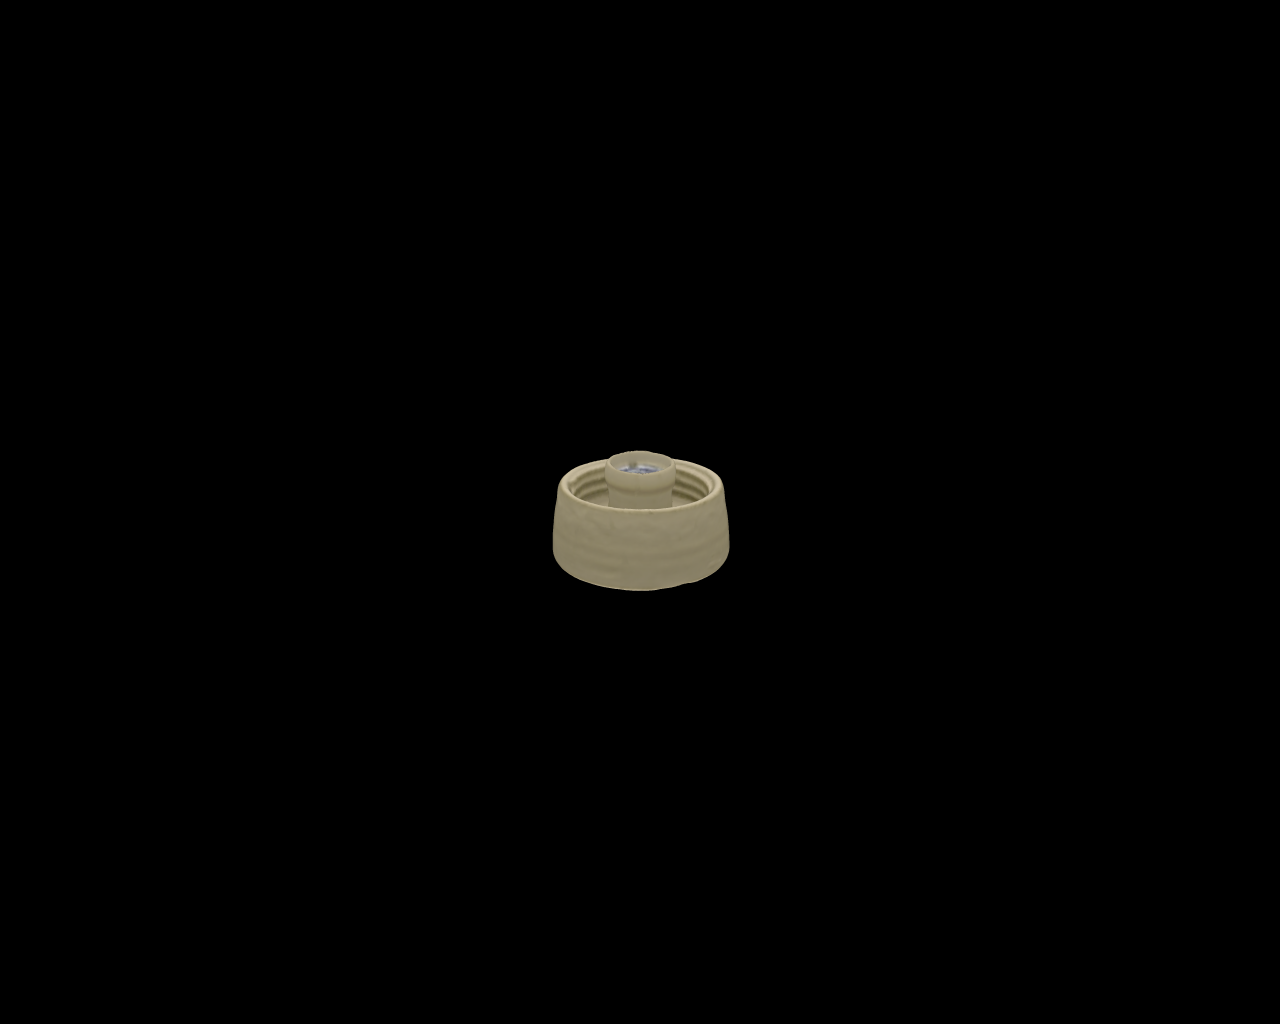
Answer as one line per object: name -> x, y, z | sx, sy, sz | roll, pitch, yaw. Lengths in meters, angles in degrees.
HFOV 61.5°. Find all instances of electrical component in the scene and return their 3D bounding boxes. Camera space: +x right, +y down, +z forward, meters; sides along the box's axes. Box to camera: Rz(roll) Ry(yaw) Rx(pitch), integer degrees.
electrical component -> 0.001, -0.003, 0.650 | 0.108, 0.060, 0.108 | 0, 22, 0
